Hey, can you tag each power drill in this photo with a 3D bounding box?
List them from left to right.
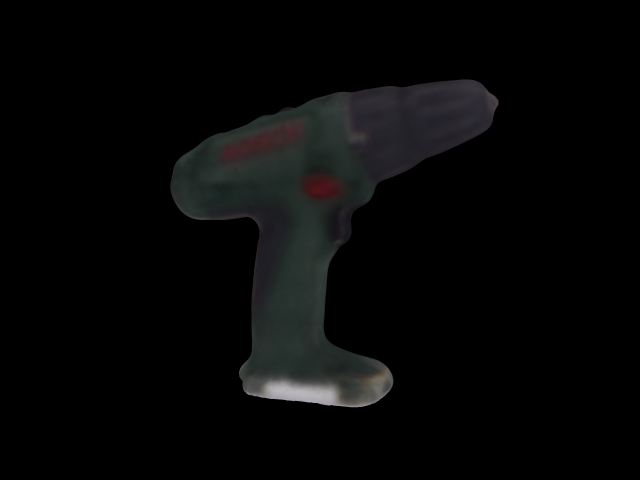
[{"bbox_3d":[0.004,0.001,0.400,0.229,0.208,0.076,1,4,20],"label":"power drill"}]
